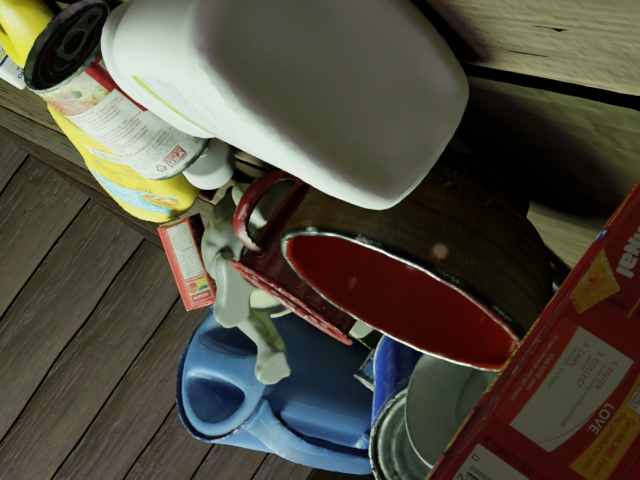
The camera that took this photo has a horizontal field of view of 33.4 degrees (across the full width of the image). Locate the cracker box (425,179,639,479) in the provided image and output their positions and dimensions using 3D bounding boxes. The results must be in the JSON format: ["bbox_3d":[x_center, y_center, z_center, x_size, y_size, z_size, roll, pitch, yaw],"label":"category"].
[{"bbox_3d":[0.101,0.078,0.394,0.072,0.164,0.213,34,172,18],"label":"cracker box"}]

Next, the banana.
[{"bbox_3d":[-0.215,-0.156,0.780,0.069,0.037,0.198,55,169,-5],"label":"banana"}]

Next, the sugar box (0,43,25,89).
[{"bbox_3d":[-0.309,-0.196,0.879,0.093,0.048,0.176,31,175,22],"label":"sugar box"}]

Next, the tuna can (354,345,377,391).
[{"bbox_3d":[0.072,0.123,0.882,0.086,0.033,0.086,35,172,5],"label":"tuna can"}]

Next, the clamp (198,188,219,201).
[{"bbox_3d":[-0.167,-0.089,0.954,0.171,0.039,0.120,36,171,-12],"label":"clamp"}]

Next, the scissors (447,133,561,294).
[{"bbox_3d":[0.068,-0.013,0.519,0.096,0.016,0.201,23,166,43],"label":"scissors"}]

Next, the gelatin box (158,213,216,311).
[{"bbox_3d":[-0.106,0.017,0.899,0.089,0.030,0.073,-91,-17,-87],"label":"gelatin box"}]

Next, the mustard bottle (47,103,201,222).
[{"bbox_3d":[-0.143,-0.062,0.850,0.096,0.058,0.191,18,160,12],"label":"mustard bottle"}]

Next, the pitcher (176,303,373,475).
[{"bbox_3d":[0.003,0.147,0.973,0.242,0.149,0.145,23,152,-38],"label":"pitcher"}]

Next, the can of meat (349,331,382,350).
[{"bbox_3d":[0.022,0.047,0.931,0.102,0.057,0.084,39,171,-34],"label":"can of meat"}]

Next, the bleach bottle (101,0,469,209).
[{"bbox_3d":[-0.045,-0.077,0.445,0.102,0.068,0.251,39,173,-27],"label":"bleach bottle"}]

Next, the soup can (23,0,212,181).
[{"bbox_3d":[-0.119,-0.090,0.649,0.069,0.068,0.102,26,169,47],"label":"soup can"}]

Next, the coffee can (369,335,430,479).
[{"bbox_3d":[0.086,0.113,0.732,0.103,0.103,0.140,35,-165,-6],"label":"coffee can"}]

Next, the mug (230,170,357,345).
[{"bbox_3d":[-0.004,0.001,0.668,0.117,0.081,0.093,39,171,-31],"label":"mug"}]
